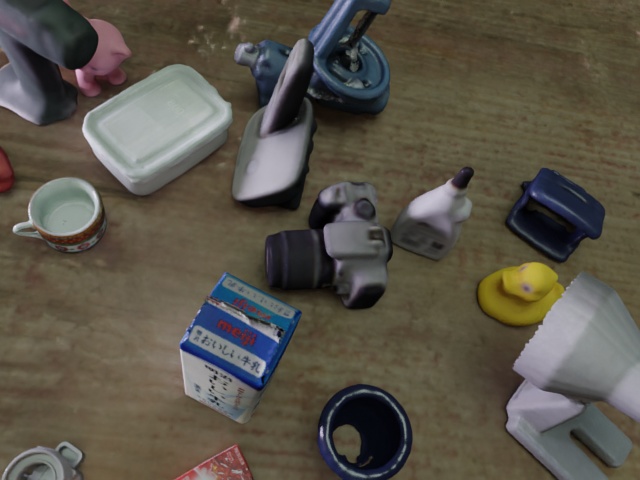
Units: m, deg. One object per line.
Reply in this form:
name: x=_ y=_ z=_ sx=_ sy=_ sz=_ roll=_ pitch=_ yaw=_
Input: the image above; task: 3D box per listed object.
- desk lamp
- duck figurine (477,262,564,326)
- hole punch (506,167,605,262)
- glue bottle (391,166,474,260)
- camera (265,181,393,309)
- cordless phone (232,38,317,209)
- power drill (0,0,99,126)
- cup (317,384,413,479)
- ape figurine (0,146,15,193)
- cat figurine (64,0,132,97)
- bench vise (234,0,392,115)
desk lamp: x=0.278 y=0.153 z=0.582 sx=0.203 sy=0.213 sz=0.118 roll=44 pitch=64 yaw=11
duck figurine: x=0.255 y=0.058 z=0.696 sx=0.104 sy=0.086 sz=0.077 roll=4 pitch=64 yaw=-9
hole punch: x=0.318 y=-0.045 z=0.756 sx=0.108 sy=0.091 sz=0.101 roll=36 pitch=63 yaw=7
glue bottle: x=0.141 y=-0.034 z=0.668 sx=0.078 sy=0.173 sz=0.037 roll=22 pitch=62 yaw=0
camera: x=0.006 y=0.002 z=0.663 sx=0.137 sy=0.101 sz=0.143 roll=-2 pitch=65 yaw=-12
cordless phone: x=-0.047 y=-0.131 z=0.670 sx=0.094 sy=0.185 sz=0.147 roll=8 pitch=63 yaw=-7
power drill: x=-0.354 y=-0.234 z=0.644 sx=0.229 sy=0.208 sz=0.076 roll=26 pitch=62 yaw=2
cup: x=0.035 y=0.212 z=0.570 sx=0.092 sy=0.095 sz=0.118 roll=10 pitch=63 yaw=-7
ape figurine: x=-0.382 y=-0.087 z=0.632 sx=0.078 sy=0.092 sz=0.076 roll=19 pitch=62 yaw=-2
cat figurine: x=-0.287 y=-0.248 z=0.715 sx=0.067 sy=0.117 sz=0.127 roll=-33 pitch=75 yaw=-24
bench vise: x=0.007 y=-0.230 z=0.710 sx=0.208 sy=0.219 sz=0.121 roll=-15 pitch=68 yaw=-18
